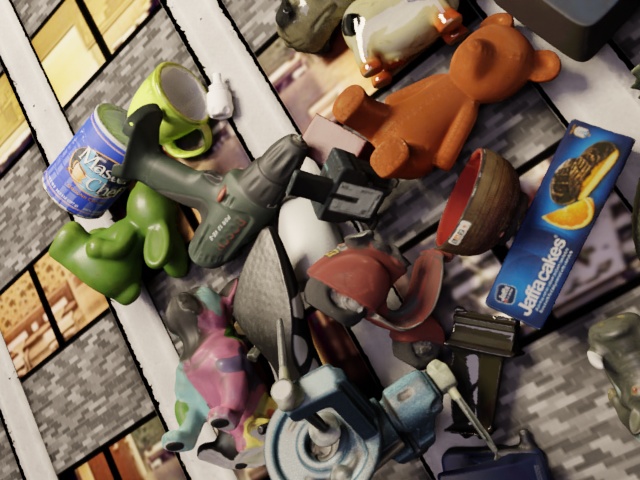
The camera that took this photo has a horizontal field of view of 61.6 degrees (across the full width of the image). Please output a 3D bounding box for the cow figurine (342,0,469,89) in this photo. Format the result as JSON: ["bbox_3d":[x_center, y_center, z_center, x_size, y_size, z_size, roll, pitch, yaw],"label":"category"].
[{"bbox_3d":[0.111,-0.274,0.595,0.195,0.085,0.127,-29,83,23],"label":"cow figurine"}]

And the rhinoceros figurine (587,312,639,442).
[{"bbox_3d":[0.301,0.155,0.478,0.073,0.112,0.190,-28,86,25],"label":"rhinoceros figurine"}]

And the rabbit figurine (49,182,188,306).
[{"bbox_3d":[-0.262,-0.006,0.752,0.159,0.121,0.170,37,90,18],"label":"rabbit figurine"}]

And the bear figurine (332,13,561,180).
[{"bbox_3d":[0.133,-0.153,0.556,0.196,0.132,0.120,-42,63,25],"label":"bear figurine"}]

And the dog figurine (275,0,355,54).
[{"bbox_3d":[0.005,-0.314,0.601,0.121,0.172,0.190,44,100,31],"label":"dog figurine"}]

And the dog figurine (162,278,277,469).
[{"bbox_3d":[-0.119,0.159,0.690,0.108,0.191,0.219,-33,41,25],"label":"dog figurine"}]

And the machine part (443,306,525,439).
[{"bbox_3d":[0.172,0.146,0.580,0.084,0.039,0.138,9,92,21],"label":"machine part"}]

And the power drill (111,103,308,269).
[{"bbox_3d":[-0.144,-0.085,0.674,0.207,0.086,0.232,30,124,-4],"label":"power drill"}]

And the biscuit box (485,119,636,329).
[{"bbox_3d":[0.237,-0.013,0.538,0.063,0.059,0.202,26,100,24],"label":"biscuit box"}]

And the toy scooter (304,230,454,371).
[{"bbox_3d":[0.079,0.047,0.585,0.184,0.075,0.135,32,83,-19],"label":"toy scooter"}]

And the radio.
[{"bbox_3d":[0.276,-0.298,0.501,0.131,0.073,0.229,44,95,20],"label":"radio"}]

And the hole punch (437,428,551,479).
[{"bbox_3d":[0.182,0.275,0.547,0.116,0.092,0.142,-13,80,21],"label":"hole punch"}]

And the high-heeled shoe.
[{"bbox_3d":[-0.022,0.111,0.616,0.086,0.145,0.248,1,88,34],"label":"high-heeled shoe"}]

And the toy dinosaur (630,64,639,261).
[{"bbox_3d":[0.331,-0.038,0.441,0.192,0.131,0.404,17,92,16],"label":"toy dinosaur"}]

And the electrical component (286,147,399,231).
[{"bbox_3d":[0.018,-0.057,0.590,0.048,0.119,0.074,-109,34,-50],"label":"electrical component"}]

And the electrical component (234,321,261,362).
[{"bbox_3d":[-0.067,0.091,0.667,0.045,0.102,0.078,-19,103,31],"label":"electrical component"}]

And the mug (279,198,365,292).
[{"bbox_3d":[-0.001,-0.002,0.644,0.110,0.080,0.107,-22,75,19],"label":"mug"}]

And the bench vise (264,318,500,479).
[{"bbox_3d":[0.031,0.171,0.511,0.224,0.240,0.129,-26,50,6],"label":"bench vise"}]
